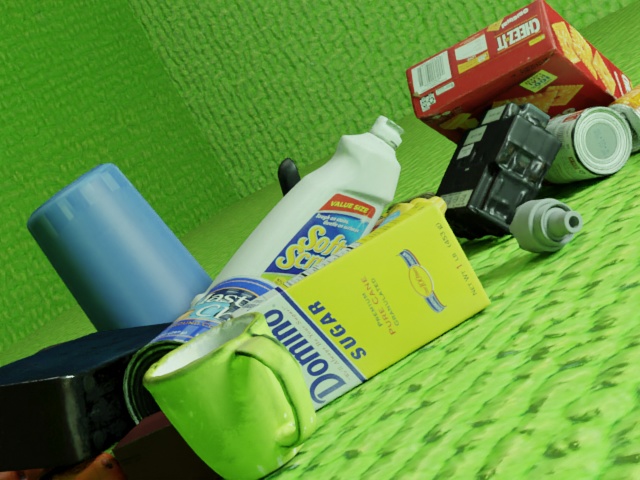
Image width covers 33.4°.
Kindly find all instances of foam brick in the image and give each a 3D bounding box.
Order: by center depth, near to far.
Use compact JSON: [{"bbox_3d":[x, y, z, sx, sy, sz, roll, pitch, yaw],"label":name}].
[{"bbox_3d":[-0.103,0.153,0.791,0.078,0.053,0.051,-25,8,28],"label":"foam brick"}]

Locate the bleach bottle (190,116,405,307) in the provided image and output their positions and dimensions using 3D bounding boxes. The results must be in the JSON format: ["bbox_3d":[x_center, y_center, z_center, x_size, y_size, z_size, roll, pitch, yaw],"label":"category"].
[{"bbox_3d":[-0.009,-0.010,0.998,0.251,0.102,0.068,-55,30,1],"label":"bleach bottle"}]

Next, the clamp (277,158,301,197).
[{"bbox_3d":[-0.007,0.001,1.056,0.039,0.120,0.171,22,94,69],"label":"clamp"}]

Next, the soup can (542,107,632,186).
[{"bbox_3d":[0.249,-0.091,1.050,0.068,0.068,0.102,-32,8,-18],"label":"soup can"}]

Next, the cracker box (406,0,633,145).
[{"bbox_3d":[0.219,-0.148,1.126,0.164,0.072,0.213,-25,-31,32],"label":"cracker box"}]

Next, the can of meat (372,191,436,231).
[{"bbox_3d":[0.081,0.001,1.123,0.083,0.057,0.102,-37,9,-30],"label":"can of meat"}]

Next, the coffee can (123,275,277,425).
[{"bbox_3d":[-0.082,0.100,0.874,0.103,0.103,0.140,-26,8,27],"label":"coffee can"}]

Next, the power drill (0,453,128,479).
[{"bbox_3d":[-0.244,0.221,0.873,0.184,0.057,0.188,-27,9,-10],"label":"power drill"}]

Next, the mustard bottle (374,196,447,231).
[{"bbox_3d":[0.057,0.019,0.965,0.191,0.058,0.096,-44,-5,-35],"label":"mustard bottle"}]

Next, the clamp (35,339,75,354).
[{"bbox_3d":[-0.307,0.167,1.099,0.210,0.036,0.165,-44,50,-10],"label":"clamp"}]

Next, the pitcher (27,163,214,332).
[{"bbox_3d":[-0.186,0.049,1.084,0.149,0.243,0.145,-34,7,21],"label":"pitcher"}]

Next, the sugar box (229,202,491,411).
[{"bbox_3d":[0.030,0.053,0.806,0.176,0.093,0.048,-31,7,-9],"label":"sugar box"}]
